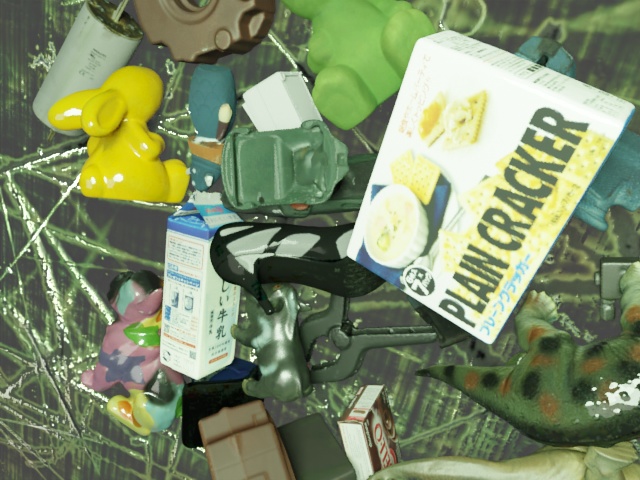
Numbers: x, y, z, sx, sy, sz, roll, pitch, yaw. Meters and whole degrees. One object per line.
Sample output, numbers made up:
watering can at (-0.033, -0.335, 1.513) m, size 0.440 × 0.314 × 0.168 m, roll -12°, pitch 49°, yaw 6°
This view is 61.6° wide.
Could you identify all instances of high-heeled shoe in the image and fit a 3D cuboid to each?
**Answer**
high-heeled shoe at (-0.001, -0.002, 0.627) m, size 0.145 × 0.249 × 0.086 m, roll 56°, pitch 163°, yaw 40°

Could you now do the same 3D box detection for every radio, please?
radio at (-0.002, 0.351, 0.701) m, size 0.073 × 0.131 × 0.229 m, roll -14°, pitch 116°, yaw -19°

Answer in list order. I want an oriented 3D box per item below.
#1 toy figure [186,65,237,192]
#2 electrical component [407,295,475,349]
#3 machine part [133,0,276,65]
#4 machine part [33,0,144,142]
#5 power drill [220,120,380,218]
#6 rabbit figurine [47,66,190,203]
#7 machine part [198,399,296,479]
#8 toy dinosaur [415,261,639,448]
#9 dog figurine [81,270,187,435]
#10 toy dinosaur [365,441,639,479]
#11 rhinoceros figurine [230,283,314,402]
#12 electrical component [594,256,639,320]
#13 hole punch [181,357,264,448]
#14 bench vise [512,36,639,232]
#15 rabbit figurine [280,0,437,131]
toy figure at (-0.133, -0.133, 0.663) m, size 0.058 × 0.064 × 0.154 m, roll 0°, pitch 117°, yaw -17°
electrical component at (0.127, 0.050, 0.592) m, size 0.048 × 0.075 × 0.119 m, roll -29°, pitch 107°, yaw 27°
machine part at (-0.138, -0.291, 0.616) m, size 0.180 × 0.056 × 0.179 m, roll 7°, pitch 108°, yaw 22°
machine part at (-0.301, -0.219, 0.695) m, size 0.079 × 0.079 × 0.243 m, roll 48°, pitch 117°, yaw 3°
power drill at (-0.030, -0.058, 0.562) m, size 0.232 × 0.207 × 0.086 m, roll -3°, pitch 82°, yaw 12°
rabbit figurine at (-0.251, -0.136, 0.675) m, size 0.122 × 0.162 × 0.173 m, roll 14°, pitch 94°, yaw 31°
machine part at (-0.080, 0.303, 0.644) m, size 0.201 × 0.087 × 0.201 m, roll 115°, pitch 137°, yaw -62°
toy dinosaur at (0.250, 0.123, 0.486) m, size 0.405 × 0.192 × 0.131 m, roll -32°, pitch 95°, yaw 30°
dog figurine at (-0.239, 0.148, 0.771) m, size 0.191 × 0.108 × 0.219 m, roll 40°, pitch 114°, yaw 8°
toy dinosaur at (0.281, 0.269, 0.572) m, size 0.472 × 0.105 × 0.198 m, roll 10°, pitch 112°, yaw 11°
rhinoceros figurine at (-0.059, 0.106, 0.674) m, size 0.112 × 0.073 × 0.190 m, roll -32°, pitch 64°, yaw 53°
electrical component at (0.315, 0.039, 0.547) m, size 0.063 × 0.021 × 0.093 m, roll 1°, pitch 108°, yaw 23°
hole punch at (-0.138, 0.226, 0.772) m, size 0.116 × 0.092 × 0.142 m, roll 3°, pitch 107°, yaw -13°
bench vise at (0.183, -0.060, 0.518) m, size 0.224 × 0.129 × 0.240 m, roll 34°, pitch 109°, yaw 9°
rabbit figurine at (0.027, -0.218, 0.513) m, size 0.121 × 0.159 × 0.170 m, roll -32°, pitch 107°, yaw 26°
